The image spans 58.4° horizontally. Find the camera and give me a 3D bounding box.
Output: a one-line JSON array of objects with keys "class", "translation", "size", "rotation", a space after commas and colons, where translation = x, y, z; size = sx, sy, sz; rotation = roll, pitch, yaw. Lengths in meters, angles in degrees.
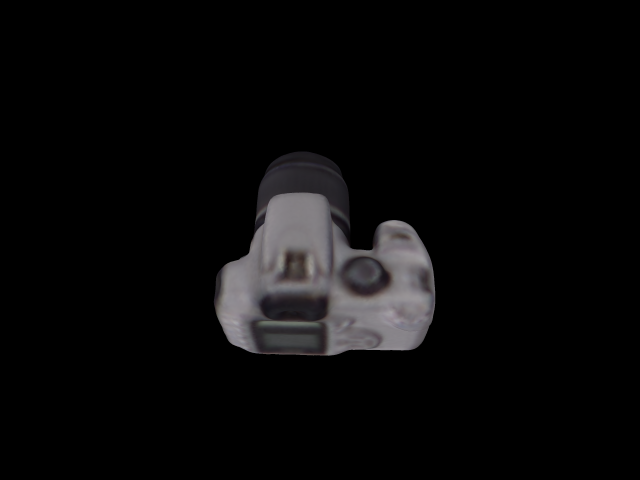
[{"class": "camera", "translation": [0.004, 0.001, 0.400], "size": [0.143, 0.101, 0.137], "rotation": [0, 58, 0]}]
